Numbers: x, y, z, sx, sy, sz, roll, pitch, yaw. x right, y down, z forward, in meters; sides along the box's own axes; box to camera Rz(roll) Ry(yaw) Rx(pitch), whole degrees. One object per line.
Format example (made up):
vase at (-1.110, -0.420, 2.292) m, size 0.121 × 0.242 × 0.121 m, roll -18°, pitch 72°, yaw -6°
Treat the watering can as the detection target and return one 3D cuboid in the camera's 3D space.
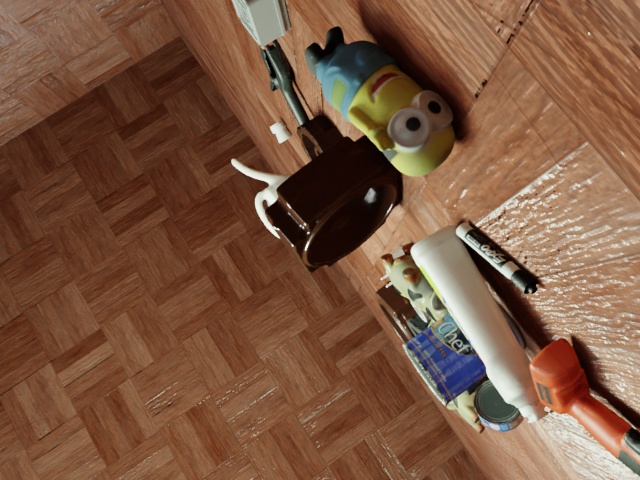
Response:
watering can at (-0.124, -0.161, 1.703) m, size 0.348 × 0.227 × 0.103 m, roll 57°, pitch 156°, yaw 1°
